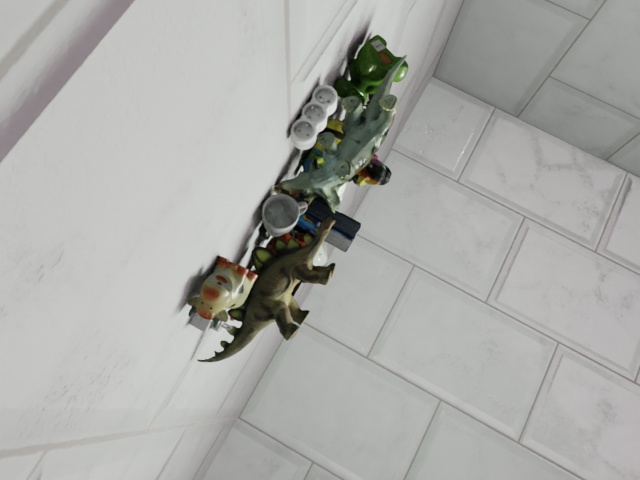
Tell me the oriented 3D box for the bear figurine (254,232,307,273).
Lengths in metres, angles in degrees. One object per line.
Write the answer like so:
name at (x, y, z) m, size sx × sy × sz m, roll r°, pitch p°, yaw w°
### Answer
bear figurine at (-0.115, 0.064, 1.363) m, size 0.196 × 0.120 × 0.132 m, roll -48°, pitch -154°, yaw 27°

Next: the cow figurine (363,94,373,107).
cow figurine at (0.136, -0.414, 1.362) m, size 0.068 × 0.098 × 0.167 m, roll -48°, pitch 166°, yaw -41°

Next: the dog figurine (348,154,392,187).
dog figurine at (0.102, -0.205, 1.492) m, size 0.219 × 0.192 × 0.108 m, roll -66°, pitch 177°, yaw -80°

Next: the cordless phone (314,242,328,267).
cordless phone at (-0.002, -0.004, 1.511) m, size 0.146 × 0.089 × 0.184 m, roll -2°, pitch 130°, yaw -59°

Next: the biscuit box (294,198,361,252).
biscuit box at (-0.005, -0.052, 1.310) m, size 0.063 × 0.203 × 0.059 m, roll -58°, pitch 177°, yaw -41°

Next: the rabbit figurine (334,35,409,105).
rabbit figurine at (0.106, -0.367, 1.274) m, size 0.159 × 0.121 × 0.170 m, roll -51°, pitch -177°, yaw -40°

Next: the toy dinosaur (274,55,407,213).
toy dinosaur at (0.079, -0.217, 1.215) m, size 0.405 × 0.131 × 0.192 m, roll -48°, pitch 170°, yaw -10°

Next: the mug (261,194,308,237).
mug at (-0.084, -0.054, 1.205) m, size 0.109 × 0.081 × 0.107 m, roll -29°, pitch 172°, yaw -19°

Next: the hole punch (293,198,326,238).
hole punch at (-0.033, -0.081, 1.408) m, size 0.142 × 0.116 × 0.092 m, roll -64°, pitch -179°, yaw 20°

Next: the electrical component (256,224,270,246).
electrical component at (-0.125, -0.029, 1.281) m, size 0.094 × 0.021 × 0.063 m, roll -59°, pitch 173°, yaw -14°

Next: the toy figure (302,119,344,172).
toy figure at (0.012, -0.212, 1.319) m, size 0.180 × 0.089 × 0.082 m, roll -52°, pitch -146°, yaw -4°

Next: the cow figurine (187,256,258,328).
cow figurine at (-0.192, 0.102, 1.060) m, size 0.195 × 0.086 × 0.127 m, roll 70°, pitch 43°, yaw -83°

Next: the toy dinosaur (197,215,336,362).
toy dinosaur at (-0.115, 0.132, 1.236) m, size 0.471 × 0.199 × 0.105 m, roll -57°, pitch 173°, yaw 9°

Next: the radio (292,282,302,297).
radio at (-0.120, 0.147, 1.640) m, size 0.131 × 0.073 × 0.229 m, roll -58°, pitch -173°, yaw -31°

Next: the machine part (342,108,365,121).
machine part at (0.080, -0.263, 1.417) m, size 0.179 × 0.056 × 0.179 m, roll -40°, pitch -146°, yaw 34°
